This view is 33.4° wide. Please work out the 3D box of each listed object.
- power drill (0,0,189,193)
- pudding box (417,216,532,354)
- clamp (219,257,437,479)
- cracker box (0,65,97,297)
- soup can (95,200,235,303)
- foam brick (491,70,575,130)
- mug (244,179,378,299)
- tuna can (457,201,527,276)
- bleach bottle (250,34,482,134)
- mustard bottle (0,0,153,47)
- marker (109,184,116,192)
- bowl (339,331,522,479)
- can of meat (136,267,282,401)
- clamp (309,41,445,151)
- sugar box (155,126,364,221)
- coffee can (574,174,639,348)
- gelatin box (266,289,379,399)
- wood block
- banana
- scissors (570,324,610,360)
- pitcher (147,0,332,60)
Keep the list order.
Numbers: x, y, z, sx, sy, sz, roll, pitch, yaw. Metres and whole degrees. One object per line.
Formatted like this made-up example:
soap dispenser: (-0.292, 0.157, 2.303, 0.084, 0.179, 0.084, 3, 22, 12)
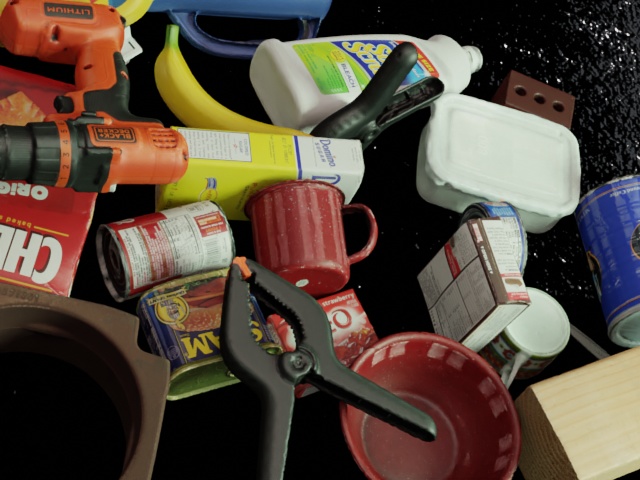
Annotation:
power drill: (-0.213, -0.118, 0.877, 0.184, 0.057, 0.188, 1, 51, -29)
pudding box: (0.136, 0.045, 0.960, 0.039, 0.114, 0.090, -4, 61, -24)
clamp: (-0.026, 0.111, 0.841, 0.164, 0.036, 0.210, -30, 77, -28)
cracker box: (-0.271, -0.045, 0.900, 0.164, 0.072, 0.213, 15, 56, -10)
soup can: (-0.133, 0.008, 0.917, 0.102, 0.069, 0.068, -15, 65, -27)
foam brick: (0.224, -0.136, 1.141, 0.078, 0.051, 0.053, 21, 55, -5)
mug: (-0.006, 0.001, 0.947, 0.117, 0.093, 0.081, -10, 65, 5)
tuna can: (0.161, 0.006, 1.009, 0.033, 0.086, 0.086, -2, 60, -18)
bleach bottle: (0.059, -0.174, 1.103, 0.250, 0.068, 0.102, -16, 67, -30)
mustard bottle: (-0.209, -0.237, 0.967, 0.191, 0.058, 0.096, -11, 82, -9)
marker: (-0.226, -0.057, 0.868, 0.121, 0.020, 0.020, 8, 57, -17)
bowl: (0.086, 0.161, 0.904, 0.162, 0.055, 0.162, 9, 57, -14)
can of meat: (-0.095, 0.077, 0.895, 0.101, 0.058, 0.084, -13, 62, -26)
clamp: (0.041, -0.120, 1.013, 0.171, 0.120, 0.039, -39, 64, 1)
sugar box: (-0.056, -0.055, 0.968, 0.176, 0.093, 0.048, 4, 59, -16)
coffee can: (0.315, 0.021, 1.043, 0.102, 0.103, 0.140, 2, 58, -18)
gelatin box: (0.004, 0.090, 0.936, 0.089, 0.030, 0.073, -16, 65, -27)
wood block: (0.275, 0.151, 0.941, 0.205, 0.091, 0.090, -16, 66, -19)
banana: (-0.092, -0.123, 1.015, 0.198, 0.070, 0.037, 39, 23, 12)
scissors: (0.295, 0.152, 1.007, 0.202, 0.016, 0.096, 29, 54, 0)
pitcher: (-0.110, -0.276, 1.077, 0.242, 0.145, 0.149, -4, 48, -17)
